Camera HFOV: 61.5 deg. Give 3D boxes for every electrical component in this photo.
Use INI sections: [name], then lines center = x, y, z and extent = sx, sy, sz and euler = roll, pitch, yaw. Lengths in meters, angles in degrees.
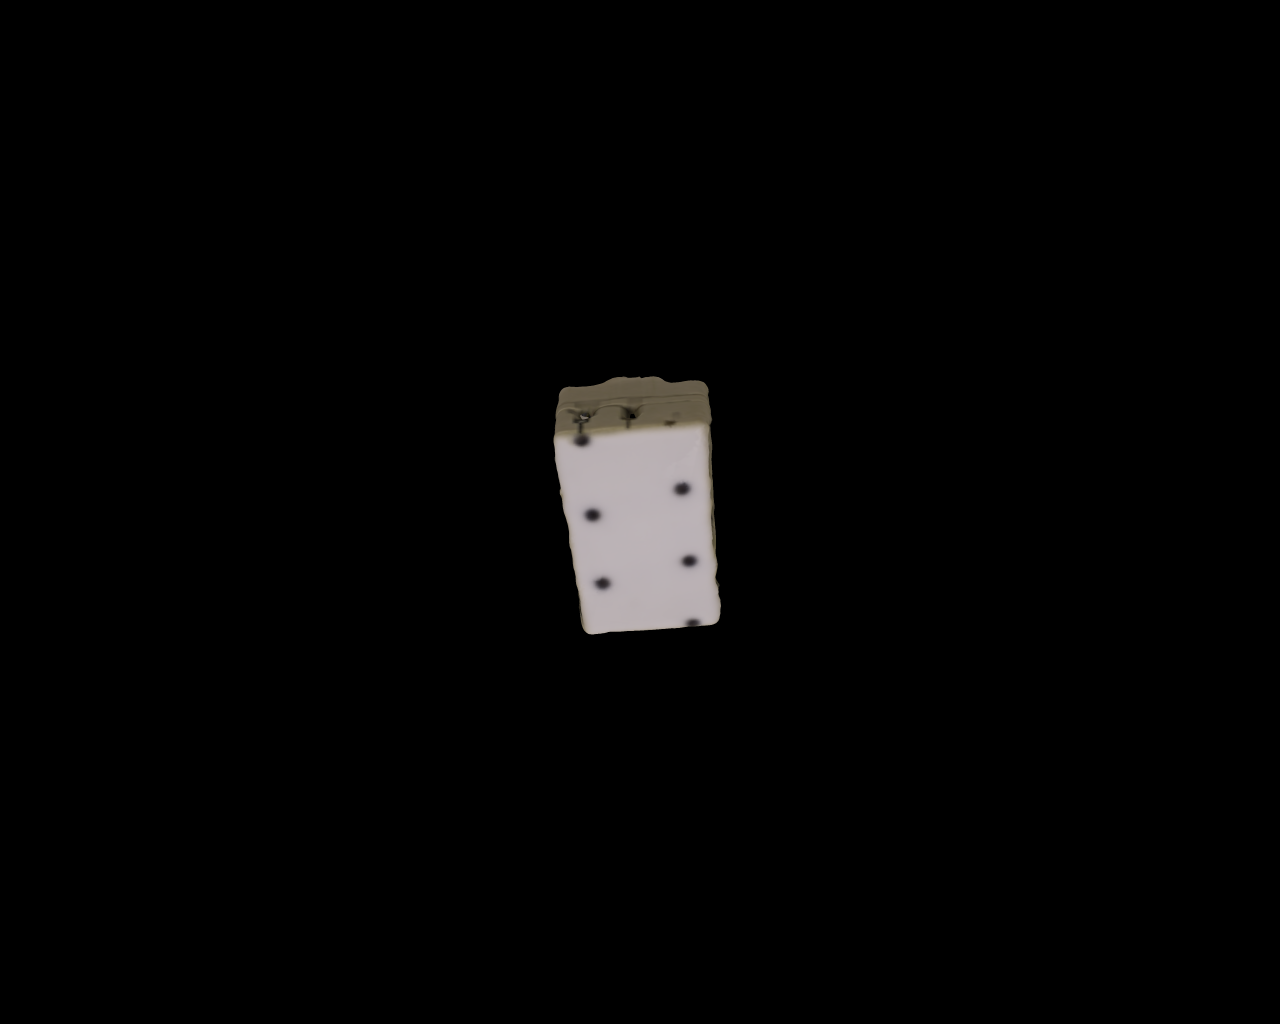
[electrical component]
center = 0.001, -0.003, 0.650
extent = 0.089, 0.150, 0.062
euler = -3, 36, 2
